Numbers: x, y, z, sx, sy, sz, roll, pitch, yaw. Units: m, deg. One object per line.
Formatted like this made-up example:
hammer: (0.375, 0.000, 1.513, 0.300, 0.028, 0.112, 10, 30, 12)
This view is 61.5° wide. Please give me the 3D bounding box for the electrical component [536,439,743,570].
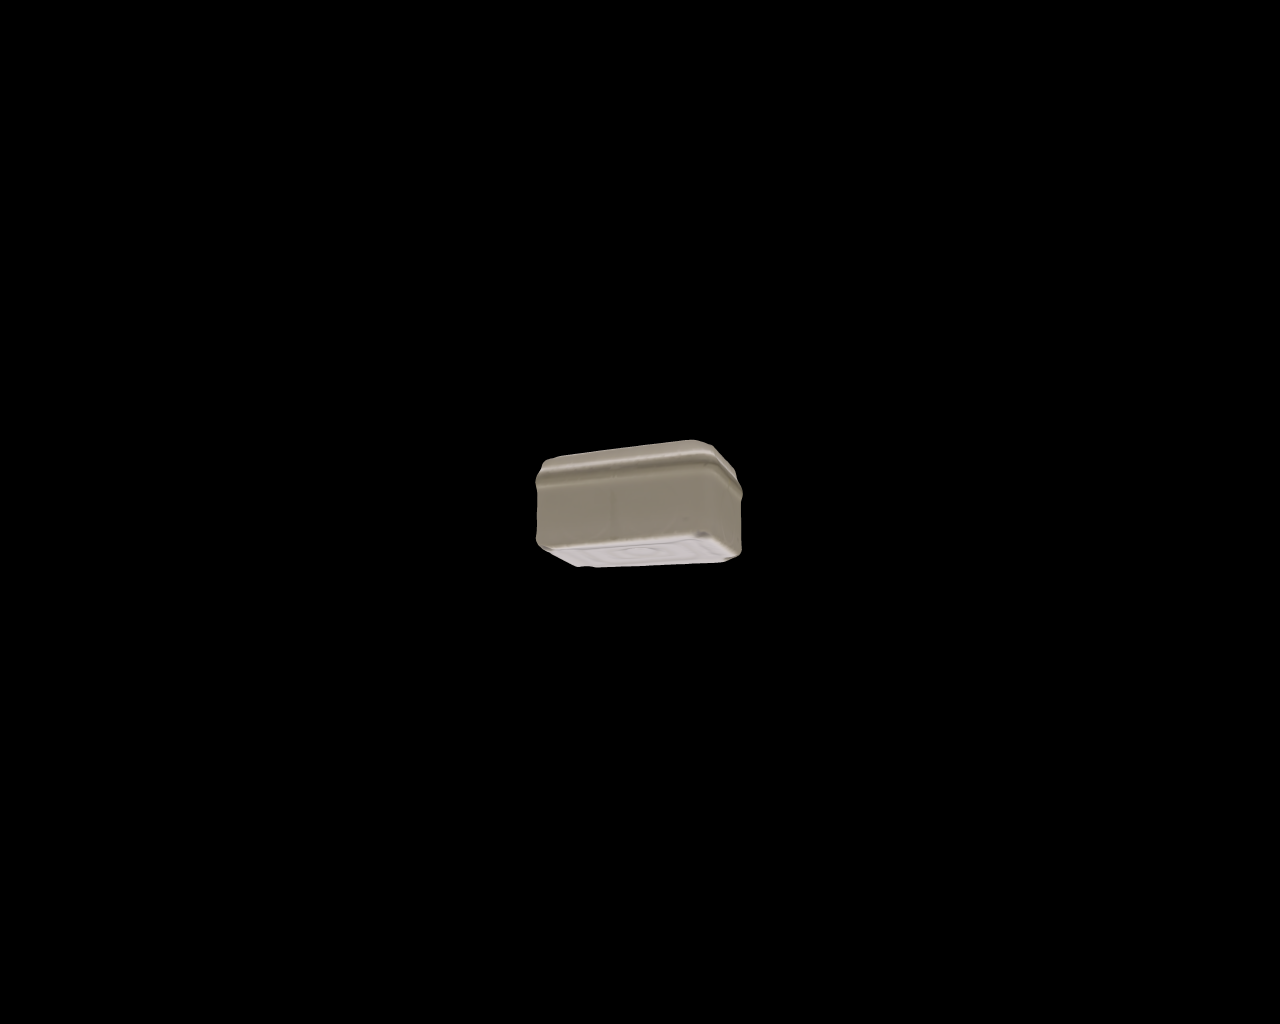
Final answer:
electrical component: (0.001, -0.003, 0.650, 0.113, 0.057, 0.078, -5, -15, 18)
